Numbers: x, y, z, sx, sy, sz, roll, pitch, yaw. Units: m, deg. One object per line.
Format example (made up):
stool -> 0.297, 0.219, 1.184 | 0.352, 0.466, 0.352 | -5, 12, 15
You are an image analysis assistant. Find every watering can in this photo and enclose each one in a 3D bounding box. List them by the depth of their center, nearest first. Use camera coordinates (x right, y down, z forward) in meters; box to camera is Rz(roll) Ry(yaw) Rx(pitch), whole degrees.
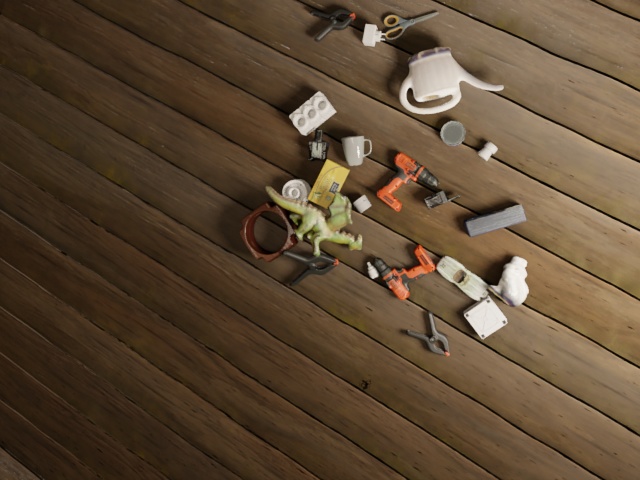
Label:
watering can -> 0.441, -0.568, 1.795 | 0.346, 0.104, 0.225 | -12, 89, 16

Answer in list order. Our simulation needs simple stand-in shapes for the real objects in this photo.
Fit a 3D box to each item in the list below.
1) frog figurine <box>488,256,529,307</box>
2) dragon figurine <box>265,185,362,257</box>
frog figurine -> 0.669, 0.144, 1.765 | 0.136, 0.124, 0.159 | 40, 94, -24
dragon figurine -> 0.006, -0.095, 1.890 | 0.240, 0.124, 0.406 | -34, 107, 21
